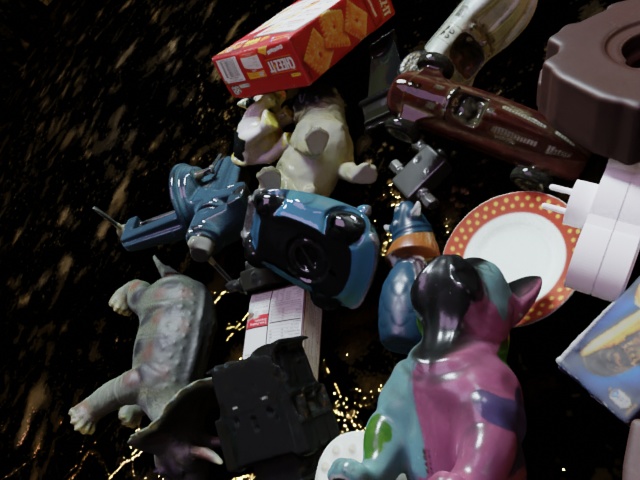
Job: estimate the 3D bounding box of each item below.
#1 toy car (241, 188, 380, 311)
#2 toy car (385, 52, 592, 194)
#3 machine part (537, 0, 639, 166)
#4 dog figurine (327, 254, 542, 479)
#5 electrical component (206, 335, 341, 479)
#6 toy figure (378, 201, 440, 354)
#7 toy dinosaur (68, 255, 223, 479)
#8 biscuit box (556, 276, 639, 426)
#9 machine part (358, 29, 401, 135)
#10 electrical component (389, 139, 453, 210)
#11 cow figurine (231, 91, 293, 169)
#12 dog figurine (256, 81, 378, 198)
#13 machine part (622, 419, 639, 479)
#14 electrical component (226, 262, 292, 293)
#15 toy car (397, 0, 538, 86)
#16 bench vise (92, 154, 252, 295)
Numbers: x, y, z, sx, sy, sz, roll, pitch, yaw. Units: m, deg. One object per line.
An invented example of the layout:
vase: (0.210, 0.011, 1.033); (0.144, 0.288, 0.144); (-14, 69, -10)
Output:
toy car: (-0.001, -0.002, 0.590); (0.162, 0.103, 0.109); (23, 118, 20)
toy car: (0.155, -0.115, 0.514); (0.202, 0.053, 0.089); (29, 86, 25)
machine part: (0.263, -0.130, 0.412); (0.179, 0.056, 0.179); (-11, 43, 10)
dog figurine: (0.114, 0.120, 0.402); (0.109, 0.191, 0.219); (-13, 30, 43)
electrical component: (-0.047, 0.174, 0.535); (0.115, 0.058, 0.134); (-30, 72, 33)
toy figure: (0.087, 0.032, 0.527); (0.064, 0.057, 0.154); (-11, 54, 34)
toy dinosaur: (-0.189, 0.129, 0.691); (0.192, 0.131, 0.405); (-23, 46, 17)
biscuit box: (0.257, 0.036, 0.358); (0.202, 0.062, 0.059); (-50, 43, 8)
machine part: (0.085, -0.202, 0.687); (0.084, 0.039, 0.139); (-22, 53, 39)
electrical component: (0.114, -0.073, 0.590); (0.063, 0.021, 0.094); (-45, 40, 14)
cow figurine: (-0.089, -0.173, 0.804); (0.098, 0.068, 0.167); (-33, 35, 23)
dog figurine: (-0.020, -0.106, 0.698); (0.172, 0.121, 0.191); (-38, 31, 16)
machine part: (0.261, 0.174, 0.253); (0.201, 0.087, 0.201); (-4, 62, 42)
electrical component: (-0.058, 0.036, 0.657); (0.102, 0.078, 0.045); (-21, 76, 40)
toy car: (0.162, -0.217, 0.595); (0.201, 0.073, 0.056); (-49, 38, 9)
bench vise: (-0.192, -0.028, 0.765); (0.241, 0.128, 0.224); (-16, 46, 15)
